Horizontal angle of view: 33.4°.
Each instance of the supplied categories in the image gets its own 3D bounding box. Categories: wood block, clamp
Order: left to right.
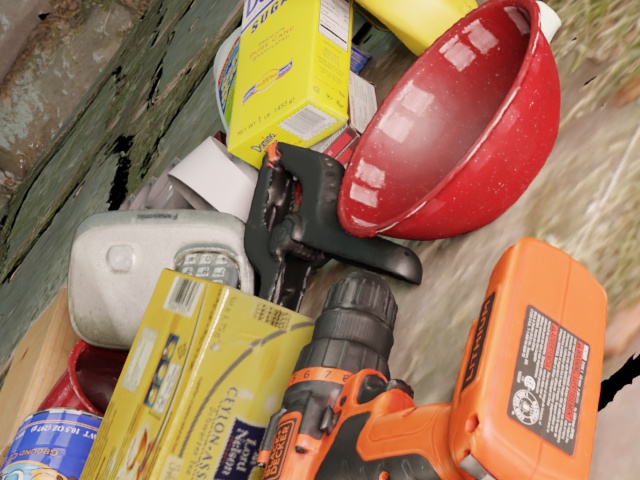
[{"bbox_3d":[-0.225,0.148,0.918,0.091,0.090,0.206,-47,22,25],"label":"wood block"},{"bbox_3d":[-0.005,0.001,0.689,0.165,0.036,0.210,-39,37,32],"label":"clamp"}]

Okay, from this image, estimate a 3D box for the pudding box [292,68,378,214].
[{"bbox_3d":[0.005,-0.074,0.819,0.090,0.039,0.113,-43,26,24],"label":"pudding box"}]

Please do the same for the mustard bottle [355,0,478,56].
[{"bbox_3d":[0.023,-0.204,0.755,0.058,0.191,0.096,-49,21,18],"label":"mustard bottle"}]

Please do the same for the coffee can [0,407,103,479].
[{"bbox_3d":[-0.179,0.199,0.713,0.103,0.102,0.140,-38,25,39],"label":"coffee can"}]

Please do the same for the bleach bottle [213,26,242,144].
[{"bbox_3d":[-0.064,-0.145,1.011,0.103,0.068,0.251,-65,21,12],"label":"bleach bottle"}]

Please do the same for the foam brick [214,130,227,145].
[{"bbox_3d":[-0.085,-0.056,0.975,0.053,0.051,0.078,-51,20,13],"label":"foam brick"}]

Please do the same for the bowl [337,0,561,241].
[{"bbox_3d":[0.080,-0.056,0.592,0.162,0.055,0.162,-46,22,24],"label":"bowl"}]

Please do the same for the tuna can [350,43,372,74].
[{"bbox_3d":[0.000,-0.168,0.909,0.034,0.086,0.086,-54,20,9],"label":"tuna can"}]

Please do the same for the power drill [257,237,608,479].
[{"bbox_3d":[0.043,0.068,0.484,0.188,0.057,0.184,-36,31,49],"label":"power drill"}]

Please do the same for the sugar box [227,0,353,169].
[{"bbox_3d":[-0.020,-0.148,0.808,0.094,0.048,0.176,-27,50,39],"label":"sugar box"}]

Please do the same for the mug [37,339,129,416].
[{"bbox_3d":[-0.161,0.129,0.824,0.082,0.093,0.117,-49,-10,30],"label":"mug"}]

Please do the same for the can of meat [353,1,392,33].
[{"bbox_3d":[0.068,-0.234,0.900,0.102,0.057,0.084,-48,19,18],"label":"can of meat"}]
